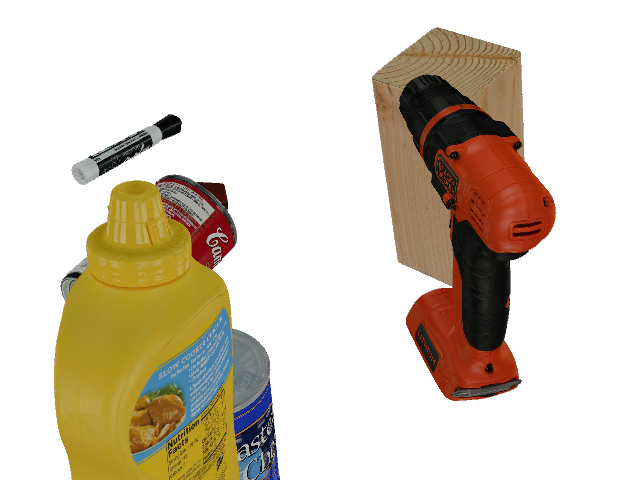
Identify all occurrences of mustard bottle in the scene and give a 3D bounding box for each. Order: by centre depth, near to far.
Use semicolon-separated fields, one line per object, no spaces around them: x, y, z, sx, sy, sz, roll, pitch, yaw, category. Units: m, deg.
-0.072;0.065;0.453;0.058;0.192;0.096;14;31;23;mustard bottle

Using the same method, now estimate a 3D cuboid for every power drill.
0.093;-0.001;0.722;0.057;0.188;0.184;-10;36;-10;power drill

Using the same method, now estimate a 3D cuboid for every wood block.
0.117;-0.066;0.925;0.091;0.206;0.090;25;53;35;wood block

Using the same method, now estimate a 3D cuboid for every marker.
-0.167;-0.082;0.937;0.020;0.020;0.120;0;27;43;marker

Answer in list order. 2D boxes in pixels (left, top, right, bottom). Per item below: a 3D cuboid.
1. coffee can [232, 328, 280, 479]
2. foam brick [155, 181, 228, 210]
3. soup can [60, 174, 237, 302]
-0.088;0.156;0.878;0.103;0.140;0.103;-2;36;1;coffee can
-0.142;-0.030;1.157;0.078;0.051;0.053;1;27;-9;foam brick
-0.111;0.014;0.697;0.069;0.068;0.102;0;40;46;soup can
